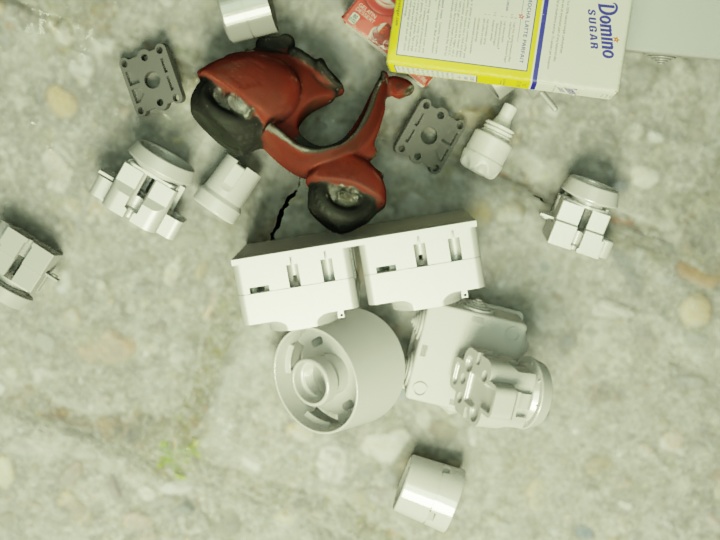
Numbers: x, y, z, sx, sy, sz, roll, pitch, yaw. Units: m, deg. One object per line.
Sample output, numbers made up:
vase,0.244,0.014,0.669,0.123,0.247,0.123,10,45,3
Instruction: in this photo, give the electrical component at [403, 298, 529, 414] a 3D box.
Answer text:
electrical component,0.086,0.071,0.897,0.100,0.048,0.099,13,98,-2

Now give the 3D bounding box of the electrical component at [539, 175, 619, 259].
electrical component,0.182,-0.045,0.883,0.066,0.048,0.055,19,105,-2

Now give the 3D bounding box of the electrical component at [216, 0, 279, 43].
electrical component,-0.083,-0.254,0.845,0.074,0.052,0.138,-14,90,3

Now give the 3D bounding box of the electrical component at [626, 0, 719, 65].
electrical component,0.248,-0.214,0.856,0.100,0.048,0.099,5,98,0

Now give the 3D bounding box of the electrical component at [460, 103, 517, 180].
electrical component,0.109,-0.107,0.880,0.035,0.035,0.061,28,95,-3

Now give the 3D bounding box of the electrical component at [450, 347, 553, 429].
electrical component,0.113,0.094,0.840,0.057,0.078,0.058,9,100,-21

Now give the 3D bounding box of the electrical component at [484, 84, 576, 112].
electrical component,0.141,-0.164,0.863,0.077,0.043,0.079,-39,85,5

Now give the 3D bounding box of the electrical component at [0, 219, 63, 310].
electrical component,-0.284,-0.001,0.892,0.066,0.048,0.055,33,89,-4

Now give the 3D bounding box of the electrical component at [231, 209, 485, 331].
electrical component,0.000,0.000,0.859,0.186,0.105,0.060,-9,98,2

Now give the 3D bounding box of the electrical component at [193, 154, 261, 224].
electrical component,-0.108,-0.067,0.884,0.040,0.040,0.046,35,91,-4

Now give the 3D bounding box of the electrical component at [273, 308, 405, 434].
electrical component,-0.020,0.084,0.886,0.099,0.064,0.099,10,107,37

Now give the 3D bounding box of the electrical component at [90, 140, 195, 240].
electrical component,-0.171,-0.069,0.875,0.078,0.058,0.057,31,100,-4

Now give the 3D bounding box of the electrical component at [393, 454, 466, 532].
electrical component,0.058,0.187,0.911,0.047,0.055,0.055,20,97,1
